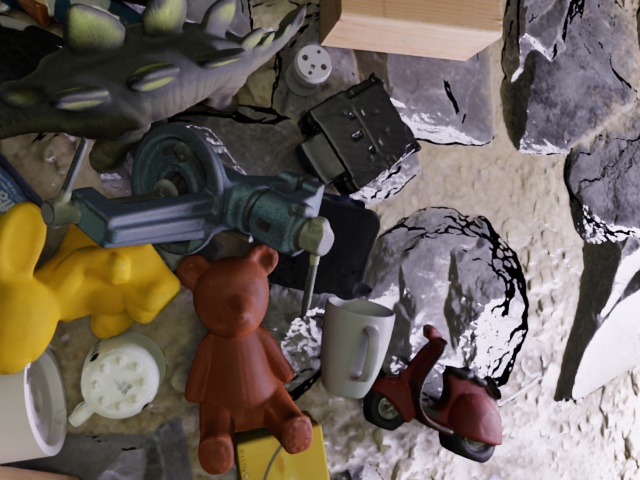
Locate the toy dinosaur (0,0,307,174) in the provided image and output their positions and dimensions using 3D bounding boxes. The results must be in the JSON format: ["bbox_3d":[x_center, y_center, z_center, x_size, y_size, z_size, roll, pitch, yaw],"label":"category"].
[{"bbox_3d":[-0.190,-0.145,0.502,0.471,0.198,0.105,-33,94,-23],"label":"toy dinosaur"}]

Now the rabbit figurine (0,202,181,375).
[{"bbox_3d":[-0.239,0.042,0.489,0.173,0.122,0.162,-43,116,-43],"label":"rabbit figurine"}]

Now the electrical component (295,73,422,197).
[{"bbox_3d":[0.039,-0.120,0.651,0.134,0.058,0.115,-36,95,-15],"label":"electrical component"}]

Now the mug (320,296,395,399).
[{"bbox_3d":[0.042,0.129,0.616,0.081,0.110,0.107,7,99,-20],"label":"mug"}]

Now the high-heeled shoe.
[{"bbox_3d":[-0.384,-0.230,0.546,0.249,0.086,0.145,-5,57,-33],"label":"high-heeled shoe"}]

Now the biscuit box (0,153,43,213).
[{"bbox_3d":[-0.346,-0.086,0.497,0.059,0.063,0.202,-39,122,-14],"label":"biscuit box"}]

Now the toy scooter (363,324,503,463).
[{"bbox_3d":[0.152,0.183,0.658,0.184,0.075,0.135,23,80,-9],"label":"toy scooter"}]

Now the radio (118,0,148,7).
[{"bbox_3d":[-0.267,-0.330,0.545,0.229,0.073,0.131,11,56,-16],"label":"radio"}]

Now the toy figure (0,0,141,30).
[{"bbox_3d":[-0.270,-0.251,0.572,0.154,0.057,0.064,20,43,-12],"label":"toy figure"}]

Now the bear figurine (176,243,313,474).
[{"bbox_3d":[-0.080,0.111,0.552,0.120,0.132,0.195,-6,109,-18],"label":"bear figurine"}]

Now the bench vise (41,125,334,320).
[{"bbox_3d":[-0.111,-0.026,0.474,0.224,0.240,0.128,38,118,24],"label":"bench vise"}]

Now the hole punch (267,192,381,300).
[{"bbox_3d":[-0.001,-0.002,0.627,0.142,0.092,0.115,12,109,-15],"label":"hole punch"}]

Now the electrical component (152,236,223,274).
[{"bbox_3d":[-0.144,-0.006,0.596,0.119,0.048,0.075,-45,99,-14],"label":"electrical component"}]

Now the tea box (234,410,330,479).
[{"bbox_3d":[-0.039,0.290,0.599,0.098,0.068,0.169,-10,89,-16],"label":"tea box"}]
